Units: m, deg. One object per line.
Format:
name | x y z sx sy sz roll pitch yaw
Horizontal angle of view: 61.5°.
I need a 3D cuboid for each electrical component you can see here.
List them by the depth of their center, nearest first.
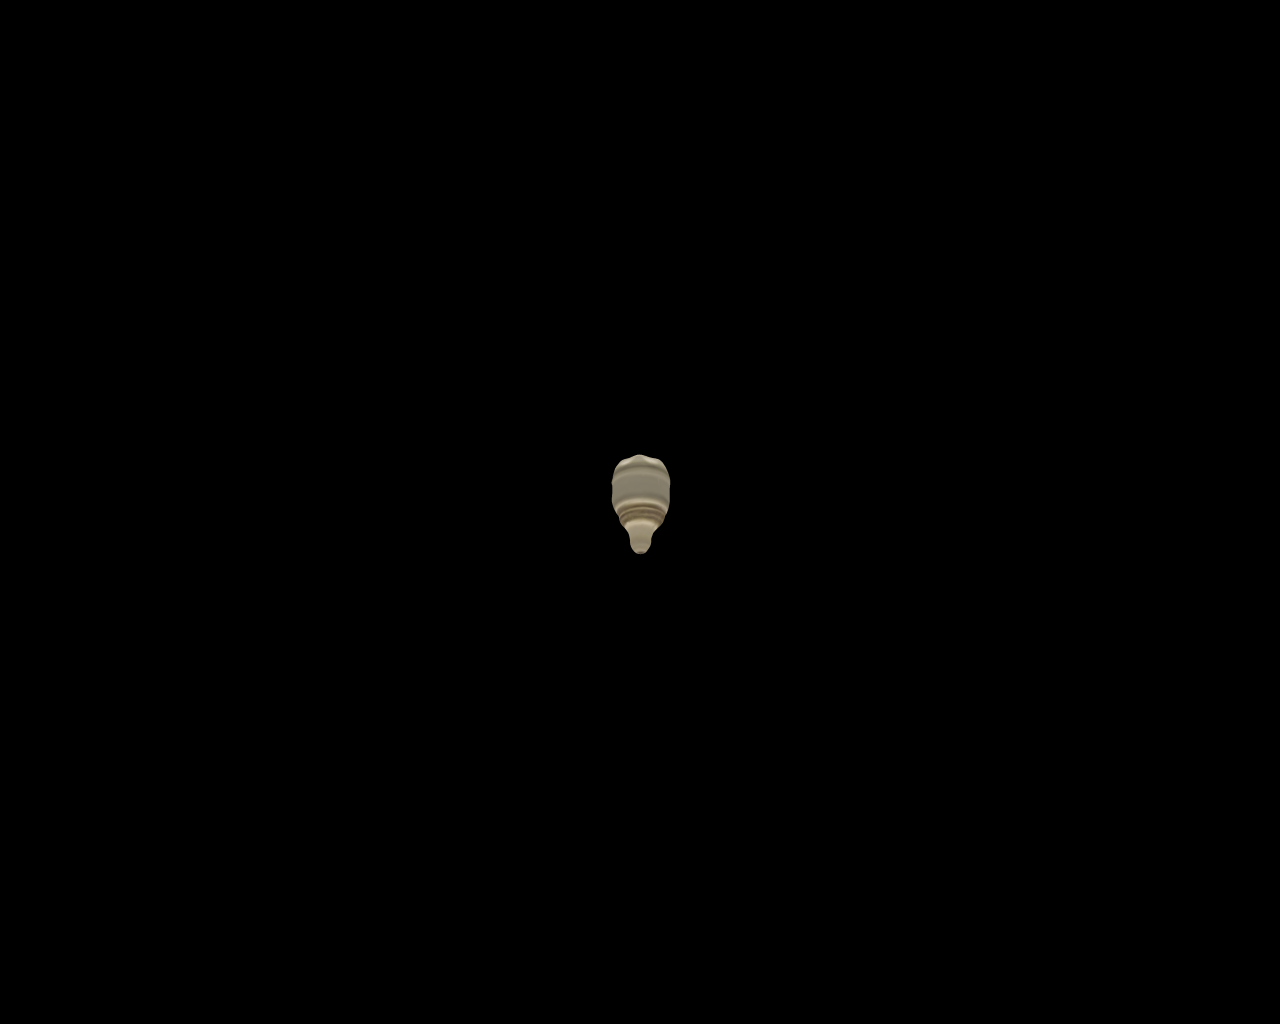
electrical component | 0.001 -0.003 0.650 0.035 0.061 0.035 0 -27 0
